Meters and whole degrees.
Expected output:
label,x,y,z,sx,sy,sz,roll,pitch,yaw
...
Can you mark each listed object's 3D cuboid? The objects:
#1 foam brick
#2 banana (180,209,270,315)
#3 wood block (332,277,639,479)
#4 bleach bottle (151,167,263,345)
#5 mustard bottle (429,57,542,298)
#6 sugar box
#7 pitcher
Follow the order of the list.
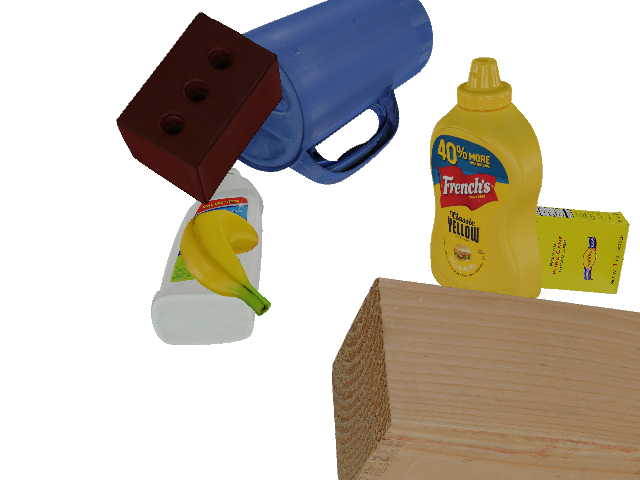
label,x,y,z,sx,sy,sz,roll,pitch,yaw
foam brick,-0.063,-0.070,0.574,0.053,0.078,0.051,31,-14,10
banana,-0.075,0.008,0.813,0.037,0.069,0.198,-42,15,7
wood block,0.118,0.093,0.580,0.206,0.091,0.090,8,-41,-13
bleach bottle,-0.113,0.003,1.123,0.102,0.068,0.251,-2,37,1
mustard bottle,0.128,-0.047,0.830,0.058,0.192,0.096,-21,30,-33
sugar box,0.265,0.009,1.257,0.176,0.093,0.048,3,21,0
pitcher,0.012,-0.166,1.068,0.145,0.149,0.242,15,36,38
